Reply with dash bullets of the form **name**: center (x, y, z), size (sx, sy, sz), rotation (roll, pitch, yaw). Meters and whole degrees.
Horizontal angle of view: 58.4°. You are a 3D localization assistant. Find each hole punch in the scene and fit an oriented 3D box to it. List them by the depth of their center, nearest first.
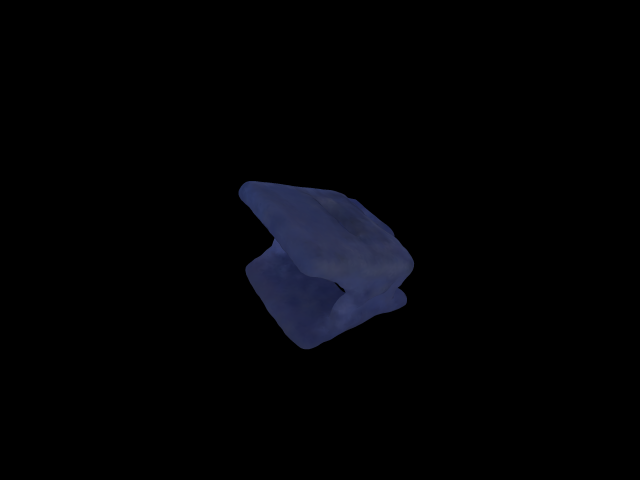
- **hole punch**: center (0.004, 0.001, 0.400), size (0.101, 0.091, 0.108), rotation (-21, 45, -23)
